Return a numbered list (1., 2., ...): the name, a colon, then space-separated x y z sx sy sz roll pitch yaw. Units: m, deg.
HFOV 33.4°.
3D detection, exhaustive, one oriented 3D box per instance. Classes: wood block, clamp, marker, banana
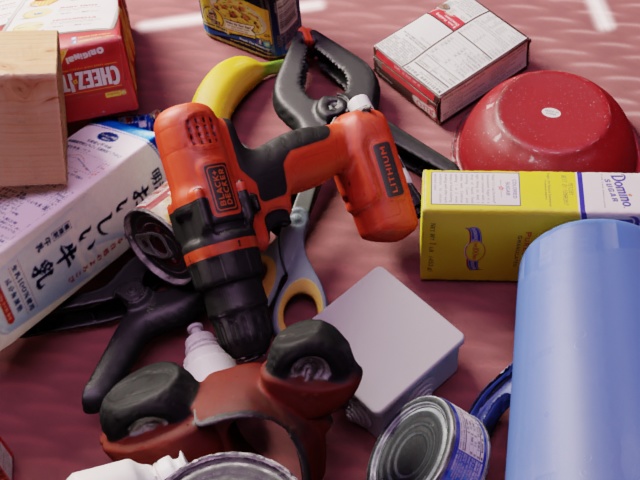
1. wood block: -0.291 -0.094 0.769 0.206 0.091 0.090 -4 32 -11
2. clamp: 0.005 -0.098 0.912 0.164 0.036 0.210 -20 58 -10
3. clamp: -0.150 0.049 0.816 0.120 0.039 0.171 31 54 26
4. marker: 0.054 -0.067 0.860 0.020 0.020 0.121 -20 63 -10
5. banana: -0.083 -0.097 0.918 0.070 0.037 0.197 8 55 10

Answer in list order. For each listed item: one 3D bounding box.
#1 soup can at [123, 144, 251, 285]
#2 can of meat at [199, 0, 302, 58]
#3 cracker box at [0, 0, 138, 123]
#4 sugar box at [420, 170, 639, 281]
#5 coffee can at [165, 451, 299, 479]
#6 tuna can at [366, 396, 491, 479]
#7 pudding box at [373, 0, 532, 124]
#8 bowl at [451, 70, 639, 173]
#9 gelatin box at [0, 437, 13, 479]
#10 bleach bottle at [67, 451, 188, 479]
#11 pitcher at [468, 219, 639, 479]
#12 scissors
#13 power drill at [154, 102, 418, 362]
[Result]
1. soup can: -0.089 -0.023 0.808 0.069 0.068 0.102 29 52 23
2. can of meat: -0.066 -0.222 0.980 0.102 0.084 0.057 25 59 21
3. cracker box: -0.245 -0.164 0.919 0.164 0.072 0.214 -12 30 -5
4. sugar box: 0.164 -0.008 0.799 0.176 0.093 0.048 3 55 7
5. coffee can: -0.046 0.202 0.631 0.103 0.140 0.103 -2 53 3
6. tuna can: 0.069 0.146 0.697 0.033 0.086 0.086 33 52 -23
7. pudding box: 0.117 -0.164 0.951 0.113 0.039 0.090 -35 59 -17
8. bowl: 0.189 -0.088 0.879 0.162 0.055 0.162 -3 54 3
9. gelatin box: -0.264 0.150 0.729 0.089 0.073 0.030 -9 54 -3
10. bleach bottle: -0.185 0.208 0.645 0.250 0.102 0.068 -29 54 -8
11. pitcher: 0.175 0.110 0.699 0.149 0.145 0.242 11 51 -3
12. scissors: -0.005 0.001 0.830 0.096 0.016 0.201 32 74 16
13. power drill: -0.018 -0.018 0.776 0.187 0.057 0.184 -13 86 -37
